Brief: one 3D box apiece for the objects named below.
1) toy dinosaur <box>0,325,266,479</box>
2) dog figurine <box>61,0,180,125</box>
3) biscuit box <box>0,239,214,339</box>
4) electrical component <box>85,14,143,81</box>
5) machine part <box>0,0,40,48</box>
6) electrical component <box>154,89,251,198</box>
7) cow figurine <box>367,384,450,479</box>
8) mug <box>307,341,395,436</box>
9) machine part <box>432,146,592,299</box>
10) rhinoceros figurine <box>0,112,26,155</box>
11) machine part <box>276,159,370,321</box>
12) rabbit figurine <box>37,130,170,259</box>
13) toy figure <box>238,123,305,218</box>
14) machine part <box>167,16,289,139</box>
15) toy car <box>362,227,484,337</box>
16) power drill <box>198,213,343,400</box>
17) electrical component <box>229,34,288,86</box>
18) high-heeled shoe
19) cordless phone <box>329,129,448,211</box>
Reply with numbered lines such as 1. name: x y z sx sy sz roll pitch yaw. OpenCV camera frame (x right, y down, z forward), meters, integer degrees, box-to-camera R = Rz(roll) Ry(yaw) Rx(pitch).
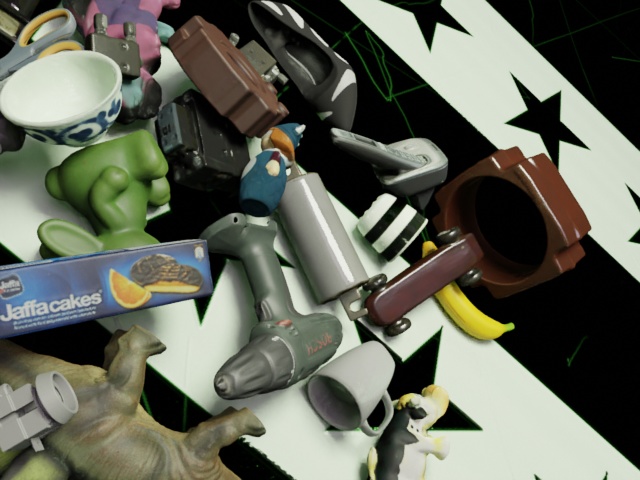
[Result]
1. toy dinosaur: -0.223 0.180 0.526 0.471 0.105 0.198 35 60 0
2. dog figurine: -0.277 -0.247 0.689 0.191 0.108 0.219 27 61 -16
3. biscuit box: -0.210 0.042 0.523 0.203 0.059 0.062 -10 94 -31
4. electrical component: -0.238 -0.212 0.626 0.063 0.021 0.094 0 86 -44
5. machine part: -0.379 -0.315 0.678 0.084 0.039 0.139 31 90 -6
6. electrical component: -0.150 -0.124 0.695 0.134 0.058 0.115 12 57 -58
7. cow figurine: 0.111 0.258 0.690 0.098 0.068 0.167 24 58 -10
8. mug: 0.056 0.185 0.684 0.109 0.081 0.107 47 46 7
9. machine part: 0.288 -0.026 0.826 0.087 0.201 0.201 -22 79 -36
10. rhinoceros figurine: -0.411 -0.124 0.559 0.190 0.112 0.073 6 63 -17
11. machine part: -0.002 -0.002 0.740 0.079 0.079 0.243 -20 79 -33
12. rabbit figurine: -0.229 -0.018 0.600 0.159 0.121 0.170 -16 76 -28
13. toy figure: -0.061 -0.101 0.699 0.057 0.064 0.154 44 48 -35
14. machine part: -0.118 -0.214 0.714 0.179 0.056 0.179 47 15 -16
15. toy car: 0.150 0.057 0.783 0.202 0.053 0.089 -33 95 -16
16. power drill: -0.068 0.071 0.627 0.232 0.086 0.207 7 46 -57
17. electrical component: -0.103 -0.271 0.826 0.102 0.045 0.078 47 56 -2
18. high-heeled shoe: -0.029 -0.275 0.831 0.145 0.086 0.249 18 40 -43
19. cordless phone: 0.090 -0.131 0.818 0.184 0.088 0.147 20 23 -16
